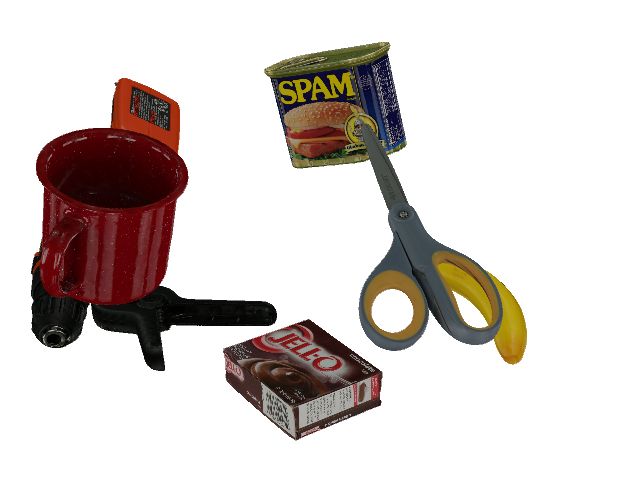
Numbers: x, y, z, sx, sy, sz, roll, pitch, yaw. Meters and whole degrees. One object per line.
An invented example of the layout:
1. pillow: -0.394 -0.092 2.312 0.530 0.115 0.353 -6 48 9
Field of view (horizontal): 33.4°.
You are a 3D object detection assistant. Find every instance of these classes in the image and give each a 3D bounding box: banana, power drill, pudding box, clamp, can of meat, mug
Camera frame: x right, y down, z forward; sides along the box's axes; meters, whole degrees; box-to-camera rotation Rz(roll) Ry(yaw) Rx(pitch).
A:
1. banana: 0.164 0.064 1.117 0.069 0.037 0.198 -35 38 -13
2. power drill: -0.181 -0.025 0.870 0.057 0.188 0.184 24 29 -24
3. pudding box: -0.016 0.114 0.898 0.089 0.039 0.114 -18 32 -30
4. clamp: -0.173 0.079 1.091 0.210 0.036 0.164 10 20 33
5. can of meat: 0.014 -0.108 0.859 0.102 0.084 0.057 -3 21 32
6. mug: -0.139 -0.007 0.672 0.093 0.082 0.117 20 37 9

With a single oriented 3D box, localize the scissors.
1. scissors: 0.041 -0.001 0.698 0.096 0.016 0.202 -24 52 -17
